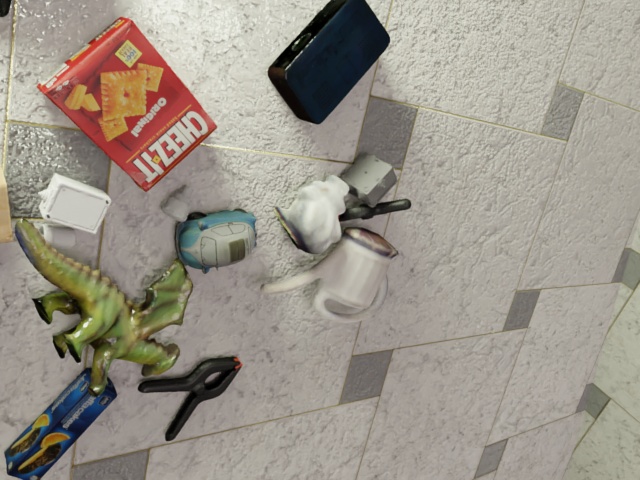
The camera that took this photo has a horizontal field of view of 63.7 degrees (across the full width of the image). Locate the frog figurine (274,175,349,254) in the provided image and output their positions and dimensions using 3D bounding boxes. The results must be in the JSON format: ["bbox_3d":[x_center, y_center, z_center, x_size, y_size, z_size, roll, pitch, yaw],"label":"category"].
[{"bbox_3d":[0.003,-0.053,1.050,0.160,0.124,0.136,-34,108,-5],"label":"frog figurine"}]

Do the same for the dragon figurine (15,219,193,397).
[{"bbox_3d":[-0.339,0.107,0.893,0.246,0.123,0.401,-29,130,-37],"label":"dragon figurine"}]

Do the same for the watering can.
[{"bbox_3d":[0.045,0.071,1.139,0.345,0.105,0.224,22,95,-40],"label":"watering can"}]
